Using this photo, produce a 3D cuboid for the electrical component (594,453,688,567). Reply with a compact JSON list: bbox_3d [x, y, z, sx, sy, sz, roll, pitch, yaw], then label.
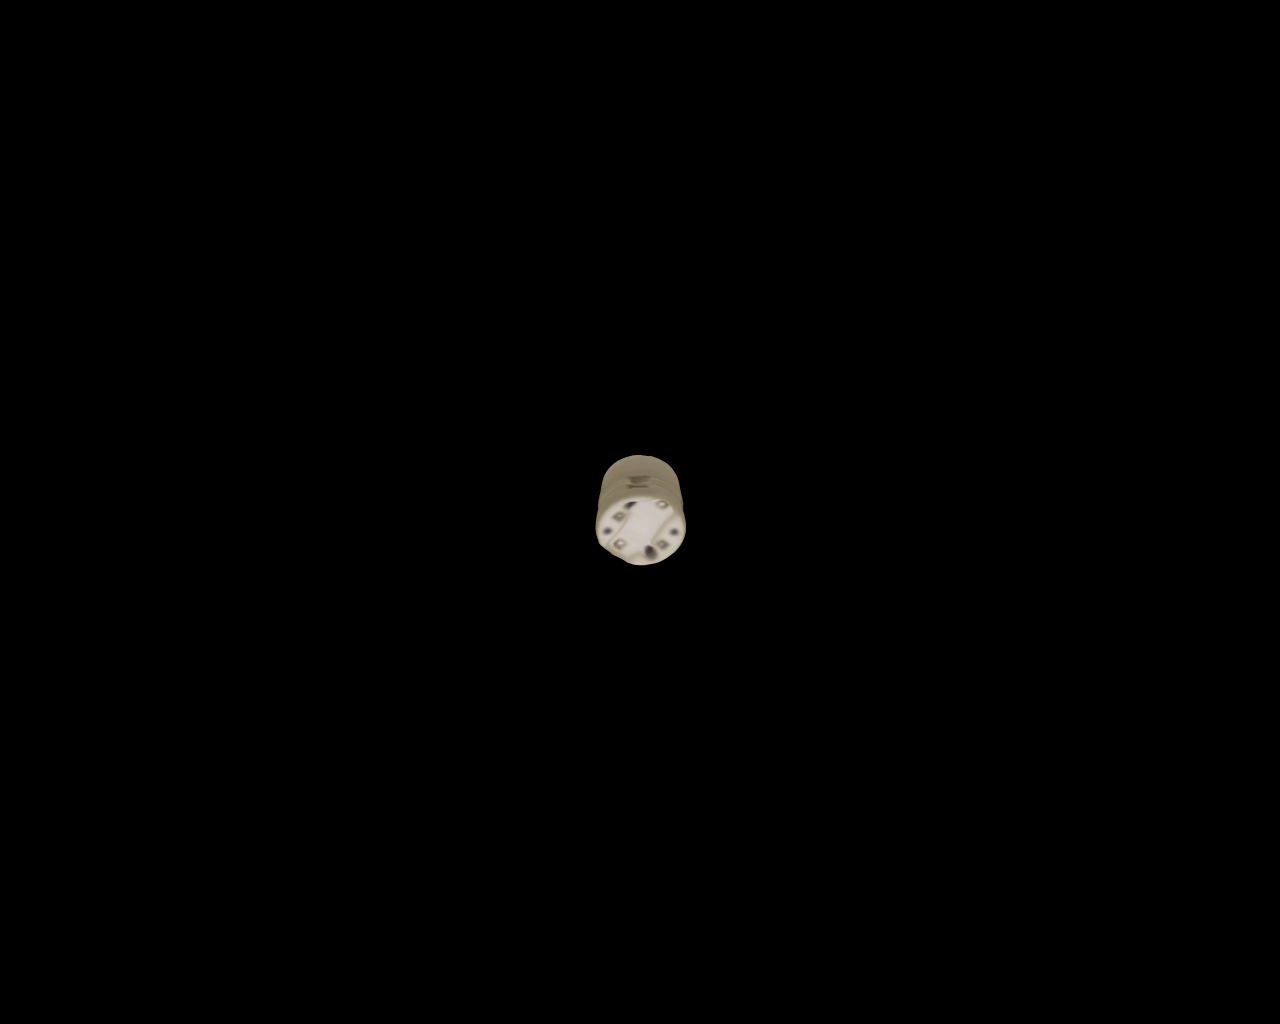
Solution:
[{"bbox_3d":[0.001,-0.003,0.650,0.055,0.055,0.047,0,39,0],"label":"electrical component"}]
